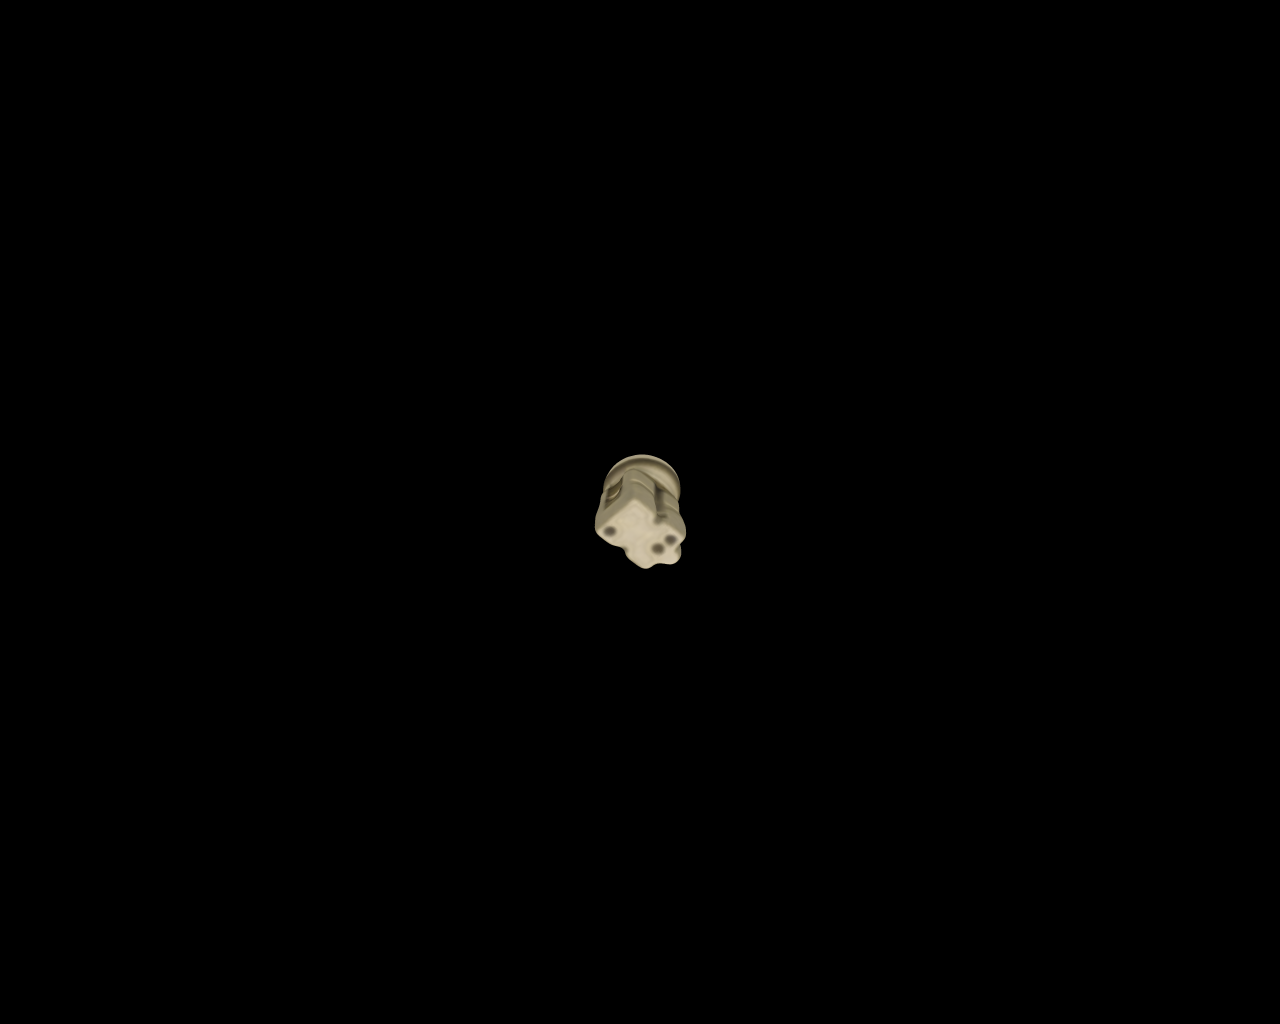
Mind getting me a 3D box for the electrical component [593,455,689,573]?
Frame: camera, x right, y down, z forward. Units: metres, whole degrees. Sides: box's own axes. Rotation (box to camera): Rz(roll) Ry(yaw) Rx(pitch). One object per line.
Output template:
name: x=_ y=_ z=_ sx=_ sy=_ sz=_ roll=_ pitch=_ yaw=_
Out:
electrical component: x=0.001 y=-0.003 z=0.650 sx=0.048 sy=0.055 sz=0.066 roll=-39 pitch=-62 yaw=25
